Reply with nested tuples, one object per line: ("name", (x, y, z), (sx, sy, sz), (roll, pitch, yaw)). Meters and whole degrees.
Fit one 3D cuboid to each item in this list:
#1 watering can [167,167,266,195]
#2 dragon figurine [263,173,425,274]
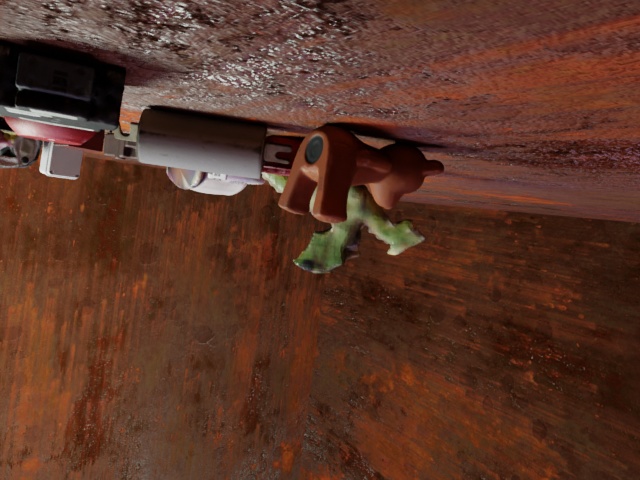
("watering can", (-0.301, -0.175, 1.353), (0.348, 0.104, 0.224), (10, -177, 43))
("dragon figurine", (0.003, -0.051, 1.007), (0.410, 0.241, 0.123), (6, -174, -1))
